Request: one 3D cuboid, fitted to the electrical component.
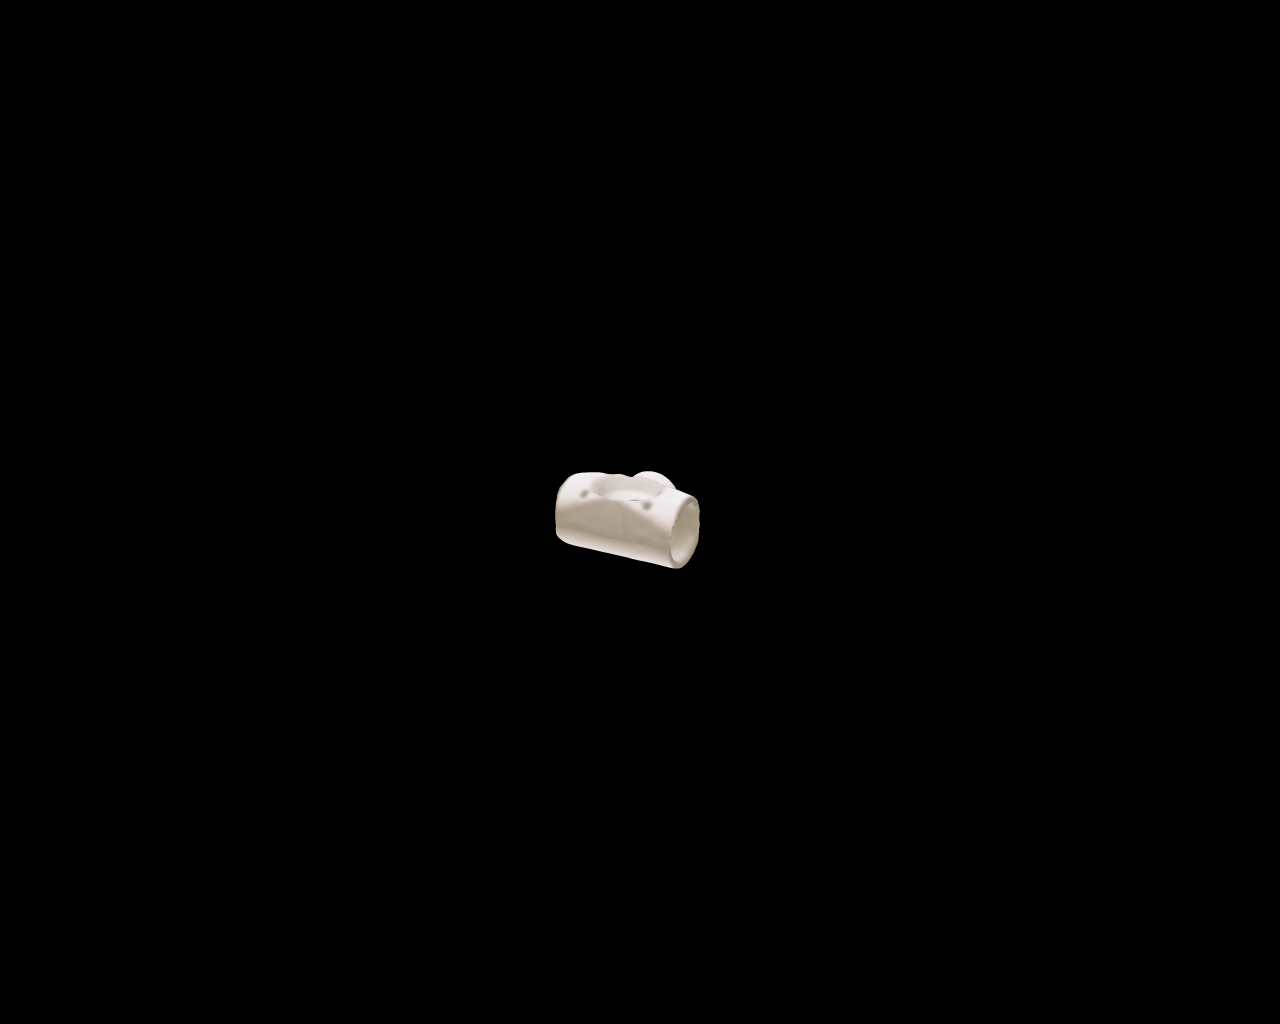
[{"bbox_3d":[0.001,-0.003,0.650,0.077,0.044,0.079,12,28,25],"label":"electrical component"}]
